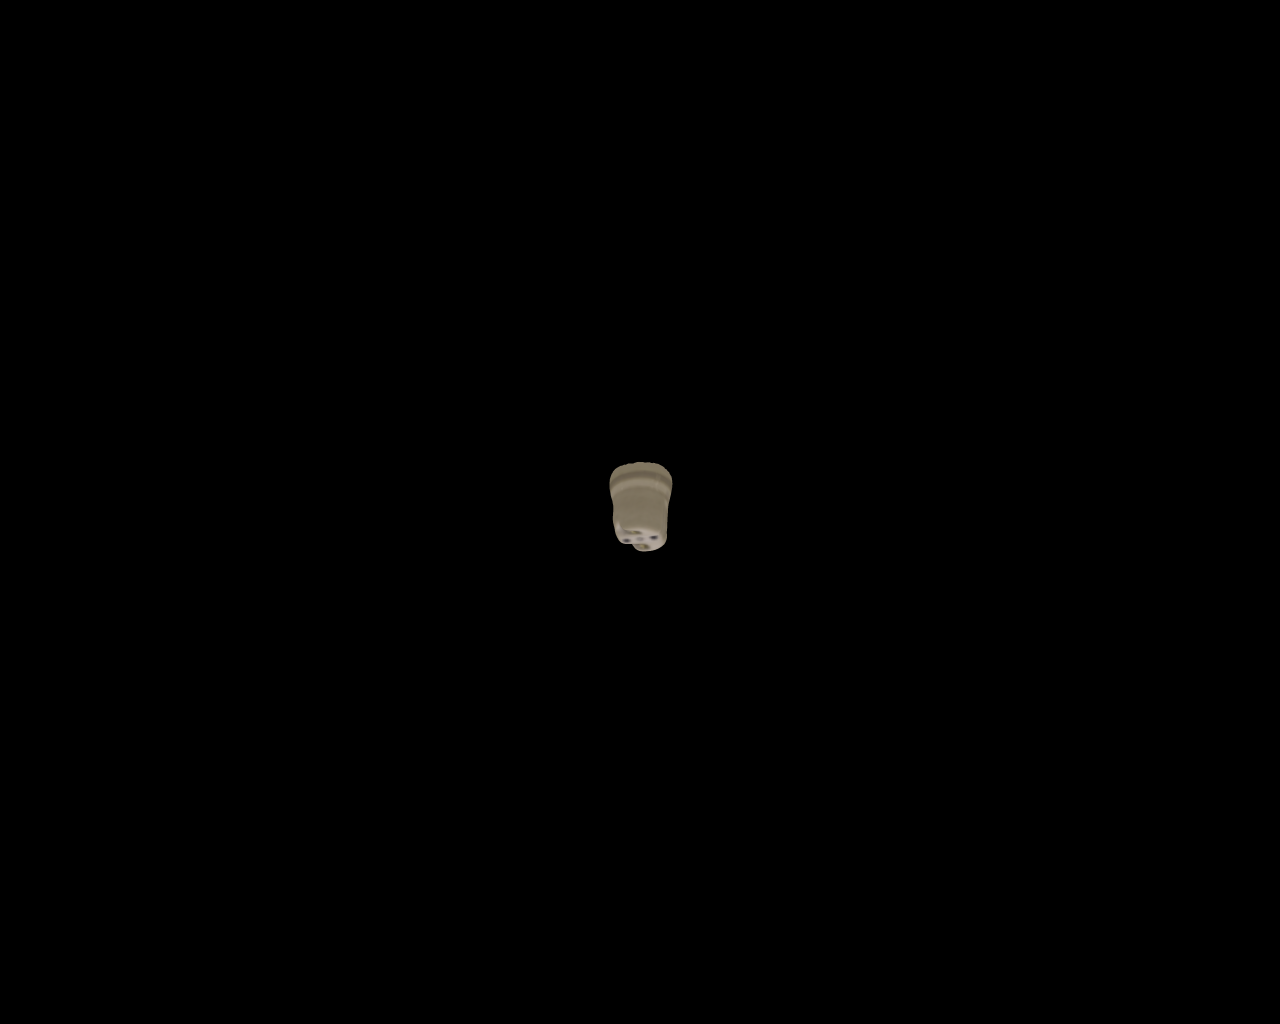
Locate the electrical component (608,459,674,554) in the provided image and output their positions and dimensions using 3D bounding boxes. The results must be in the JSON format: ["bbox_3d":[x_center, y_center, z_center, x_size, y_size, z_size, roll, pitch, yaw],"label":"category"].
[{"bbox_3d":[0.001,-0.003,0.650,0.040,0.046,0.040,0,-30,0],"label":"electrical component"}]
